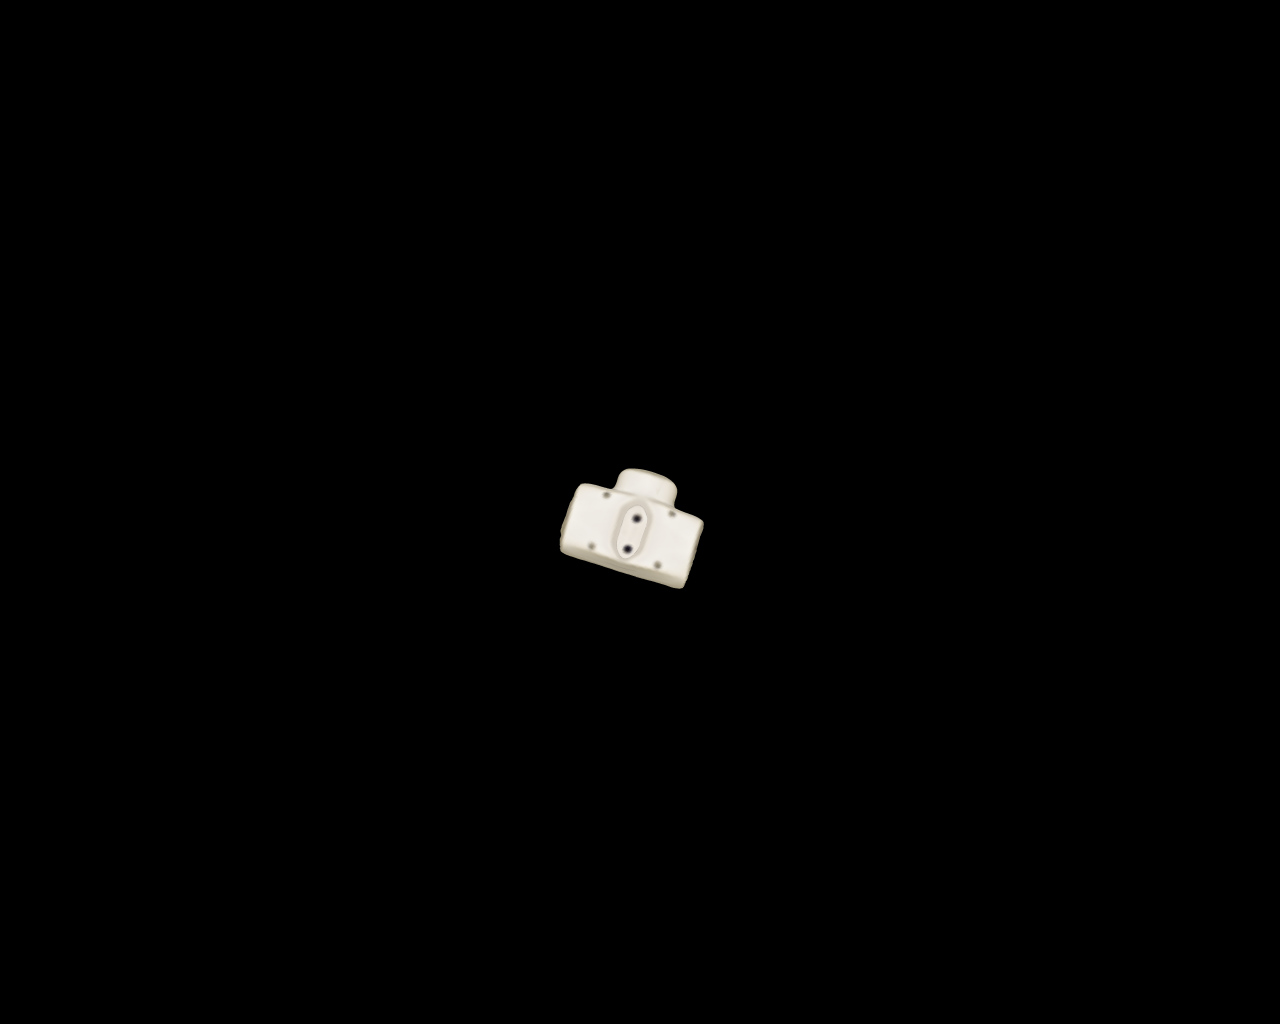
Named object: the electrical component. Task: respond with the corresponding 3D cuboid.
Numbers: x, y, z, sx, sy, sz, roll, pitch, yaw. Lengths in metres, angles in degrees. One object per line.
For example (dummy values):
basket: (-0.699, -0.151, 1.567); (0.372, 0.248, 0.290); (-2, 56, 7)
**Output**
electrical component: (0.001, -0.003, 0.650); (0.077, 0.079, 0.043); (18, -11, 4)
